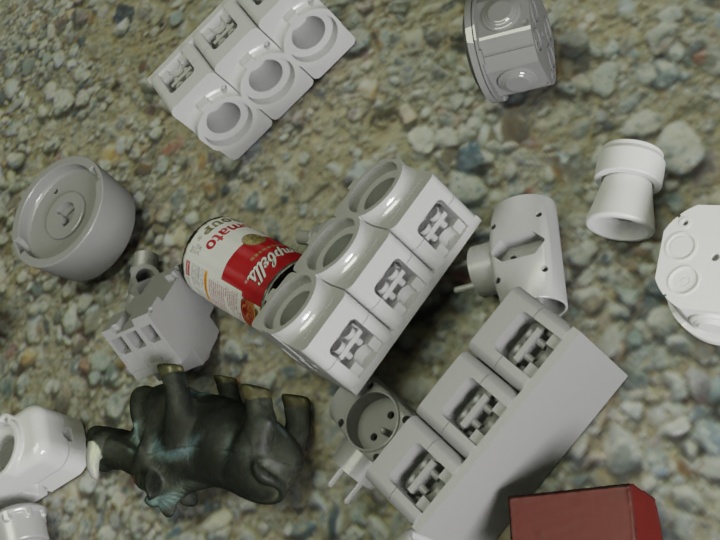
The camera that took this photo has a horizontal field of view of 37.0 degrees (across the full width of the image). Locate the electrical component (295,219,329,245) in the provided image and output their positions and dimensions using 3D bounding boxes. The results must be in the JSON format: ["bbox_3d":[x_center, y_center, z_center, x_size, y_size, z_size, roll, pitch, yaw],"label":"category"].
[{"bbox_3d":[-0.023,-0.023,0.828,0.061,0.035,0.035,7,73,37],"label":"electrical component"}]

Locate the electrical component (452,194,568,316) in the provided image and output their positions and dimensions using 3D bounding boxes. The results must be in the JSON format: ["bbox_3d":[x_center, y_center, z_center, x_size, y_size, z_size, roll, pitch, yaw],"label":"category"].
[{"bbox_3d":[0.099,-0.003,0.734,0.079,0.043,0.077,-15,61,27],"label":"electrical component"}]

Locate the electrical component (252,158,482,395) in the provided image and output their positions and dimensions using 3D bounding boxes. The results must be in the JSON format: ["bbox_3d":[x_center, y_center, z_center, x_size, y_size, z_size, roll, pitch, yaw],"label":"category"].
[{"bbox_3d":[0.000,0.000,0.753,0.150,0.062,0.089,-54,28,-10],"label":"electrical component"}]

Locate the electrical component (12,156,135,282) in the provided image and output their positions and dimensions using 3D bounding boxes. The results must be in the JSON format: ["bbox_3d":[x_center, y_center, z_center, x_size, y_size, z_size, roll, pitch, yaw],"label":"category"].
[{"bbox_3d":[-0.252,-0.041,0.969,0.108,0.060,0.108,-14,62,27],"label":"electrical component"}]

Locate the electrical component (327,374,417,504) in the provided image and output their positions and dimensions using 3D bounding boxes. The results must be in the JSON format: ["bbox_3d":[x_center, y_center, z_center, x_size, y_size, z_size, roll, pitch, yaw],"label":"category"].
[{"bbox_3d":[0.008,0.122,0.734,0.079,0.044,0.077,-52,51,2],"label":"electrical component"}]

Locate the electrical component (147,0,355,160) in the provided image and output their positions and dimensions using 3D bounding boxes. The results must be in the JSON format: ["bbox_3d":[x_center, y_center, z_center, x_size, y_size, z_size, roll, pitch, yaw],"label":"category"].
[{"bbox_3d":[-0.089,-0.175,0.906,0.150,0.089,0.061,-43,52,9],"label":"electrical component"}]

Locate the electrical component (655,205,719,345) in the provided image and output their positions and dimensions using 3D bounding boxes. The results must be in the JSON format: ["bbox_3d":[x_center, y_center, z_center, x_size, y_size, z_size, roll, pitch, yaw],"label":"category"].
[{"bbox_3d":[0.220,0.002,0.648,0.080,0.051,0.080,-14,61,27],"label":"electrical component"}]

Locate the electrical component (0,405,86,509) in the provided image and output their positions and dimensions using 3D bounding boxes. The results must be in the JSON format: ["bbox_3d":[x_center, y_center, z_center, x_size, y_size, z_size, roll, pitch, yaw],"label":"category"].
[{"bbox_3d":[-0.284,0.157,0.897,0.095,0.059,0.053,-32,55,17],"label":"electrical component"}]

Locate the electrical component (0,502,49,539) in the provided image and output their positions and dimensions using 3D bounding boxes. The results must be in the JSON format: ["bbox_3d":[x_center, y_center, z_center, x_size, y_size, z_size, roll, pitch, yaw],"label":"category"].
[{"bbox_3d":[-0.273,0.223,0.871,0.048,0.048,0.062,-32,62,17],"label":"electrical component"}]

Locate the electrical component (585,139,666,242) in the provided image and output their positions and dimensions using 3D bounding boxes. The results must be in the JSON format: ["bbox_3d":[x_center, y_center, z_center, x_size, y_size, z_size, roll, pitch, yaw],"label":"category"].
[{"bbox_3d":[0.175,-0.052,0.706,0.045,0.045,0.055,2,69,34],"label":"electrical component"}]

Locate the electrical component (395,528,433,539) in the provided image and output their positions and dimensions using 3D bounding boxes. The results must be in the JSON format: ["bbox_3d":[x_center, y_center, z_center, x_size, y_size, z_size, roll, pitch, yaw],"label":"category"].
[{"bbox_3d":[0.041,0.217,0.662,0.059,0.054,0.095,-44,52,8],"label":"electrical component"}]

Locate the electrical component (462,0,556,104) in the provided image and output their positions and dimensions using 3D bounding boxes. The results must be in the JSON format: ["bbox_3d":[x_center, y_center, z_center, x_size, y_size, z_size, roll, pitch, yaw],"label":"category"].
[{"bbox_3d":[0.109,-0.165,0.781,0.051,0.080,0.080,-10,63,23],"label":"electrical component"}]

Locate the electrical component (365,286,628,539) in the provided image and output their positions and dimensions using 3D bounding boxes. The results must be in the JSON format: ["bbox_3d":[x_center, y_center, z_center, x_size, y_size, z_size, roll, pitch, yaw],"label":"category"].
[{"bbox_3d":[0.083,0.094,0.669,0.150,0.089,0.062,-52,51,2],"label":"electrical component"}]
